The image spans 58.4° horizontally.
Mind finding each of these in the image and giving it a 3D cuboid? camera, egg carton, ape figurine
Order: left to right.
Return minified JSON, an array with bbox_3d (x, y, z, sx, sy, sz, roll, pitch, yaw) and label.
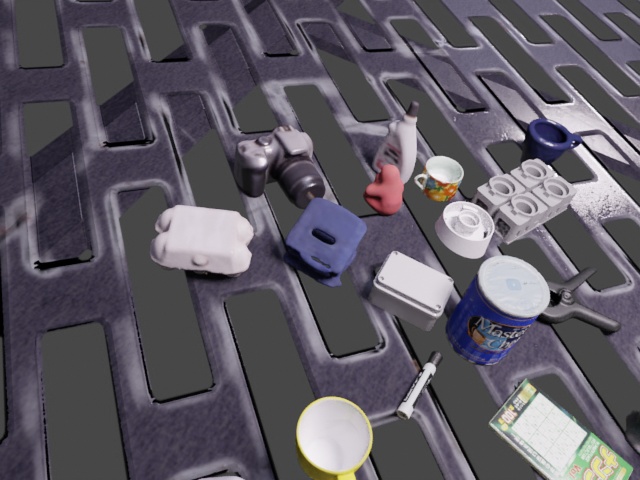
[{"bbox_3d":[-0.178,0.004,0.872,0.150,0.069,0.107,6,49,-8],"label":"egg carton"},{"bbox_3d":[-0.059,-0.123,0.987,0.143,0.101,0.136,-17,56,-25],"label":"camera"},{"bbox_3d":[0.118,-0.095,1.011,0.078,0.092,0.076,-6,52,-18],"label":"ape figurine"}]

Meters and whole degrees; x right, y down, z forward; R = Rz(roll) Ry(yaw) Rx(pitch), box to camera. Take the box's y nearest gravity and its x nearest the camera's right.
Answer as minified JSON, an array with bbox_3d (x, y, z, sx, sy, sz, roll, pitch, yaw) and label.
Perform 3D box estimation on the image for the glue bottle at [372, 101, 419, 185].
[{"bbox_3d":[0.147,-0.180,1.035,0.078,0.173,0.037,37,52,19],"label":"glue bottle"}]

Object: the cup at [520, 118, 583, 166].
[{"bbox_3d":[0.461,-0.184,1.164,0.118,0.095,0.091,4,49,-9],"label":"cup"}]

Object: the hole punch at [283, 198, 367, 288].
[{"bbox_3d":[0.008,0.003,0.902,0.108,0.091,0.101,29,50,12],"label":"hole punch"}]

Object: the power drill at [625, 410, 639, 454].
[{"bbox_3d":[0.508,0.237,0.740,0.076,0.208,0.229,-24,59,-29],"label":"power drill"}]

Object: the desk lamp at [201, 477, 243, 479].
[{"bbox_3d":[-0.030,0.308,0.551,0.203,0.213,0.118,5,49,-9],"label":"desk lamp"}]
